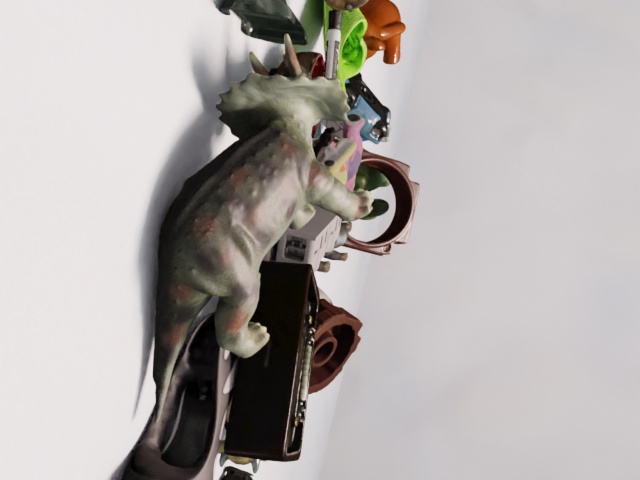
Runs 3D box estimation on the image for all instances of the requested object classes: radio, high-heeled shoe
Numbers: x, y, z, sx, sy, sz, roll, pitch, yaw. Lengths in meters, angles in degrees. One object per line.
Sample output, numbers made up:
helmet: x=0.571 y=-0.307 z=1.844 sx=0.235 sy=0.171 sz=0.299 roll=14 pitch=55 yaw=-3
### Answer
radio: x=-0.051 y=0.152 z=0.668 sx=0.131 sy=0.073 sz=0.229 roll=75 pitch=22 yaw=-64
high-heeled shoe: x=-0.145 y=0.184 z=0.556 sx=0.249 sy=0.086 sz=0.145 roll=-61 pitch=158 yaw=-69

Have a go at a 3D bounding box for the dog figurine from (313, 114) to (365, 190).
dog figurine: x=0.011 y=-0.106 z=0.907 sx=0.219 sy=0.109 sz=0.191 roll=88 pitch=21 yaw=-51

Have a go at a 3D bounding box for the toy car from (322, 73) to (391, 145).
toy car: x=0.055 y=-0.236 z=0.993 sx=0.103 sy=0.161 sz=0.109 roll=-31 pitch=-153 yaw=31

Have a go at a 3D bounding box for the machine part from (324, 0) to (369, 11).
machine part: x=0.031 y=-0.360 z=0.697 sx=0.243 sy=0.079 sz=0.079 roll=-92 pitch=-175 yaw=-51

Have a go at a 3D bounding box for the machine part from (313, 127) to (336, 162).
machine part: x=-0.028 y=-0.099 z=0.747 sx=0.139 sy=0.039 sz=0.084 roll=-46 pitch=-165 yaw=18

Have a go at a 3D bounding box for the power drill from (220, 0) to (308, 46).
power drill: x=-0.031 y=-0.311 z=0.546 sx=0.232 sy=0.086 sz=0.207 roll=-27 pitch=133 yaw=-77

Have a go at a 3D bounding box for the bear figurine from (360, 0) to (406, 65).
bear figurine: x=0.084 y=-0.358 z=0.975 sx=0.131 sy=0.120 sz=0.196 roll=97 pitch=14 yaw=-47

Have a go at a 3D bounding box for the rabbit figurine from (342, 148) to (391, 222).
rabbit figurine: x=0.077 y=-0.106 z=1.223 sx=0.170 sy=0.159 sz=0.121 roll=-56 pitch=-173 yaw=-10

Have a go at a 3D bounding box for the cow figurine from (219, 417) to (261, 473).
cow figurine: x=-0.111 y=0.263 z=0.805 sx=0.194 sy=0.086 sz=0.127 roll=93 pitch=8 yaw=-51

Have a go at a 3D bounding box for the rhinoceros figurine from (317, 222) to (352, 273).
rhinoceros figurine: x=-0.002 y=-0.003 z=0.968 sx=0.190 sy=0.112 sz=0.073 roll=-40 pitch=135 yaw=-64

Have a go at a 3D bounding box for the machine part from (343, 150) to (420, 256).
machine part: x=0.097 y=-0.077 z=1.122 sx=0.087 sy=0.201 sz=0.201 roll=-176 pitch=-80 yaw=-75

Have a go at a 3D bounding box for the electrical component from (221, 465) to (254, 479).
electrical component: x=-0.157 y=0.462 z=0.880 sx=0.134 sy=0.058 sz=0.114 roll=-58 pitch=157 yaw=-58

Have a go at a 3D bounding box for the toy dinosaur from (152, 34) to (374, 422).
toy dinosaur: x=-0.081 y=-0.023 z=0.526 sx=0.405 sy=0.131 sz=0.192 roll=-56 pitch=131 yaw=-19

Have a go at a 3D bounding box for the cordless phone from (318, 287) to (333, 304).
cordless phone: x=-0.039 y=0.089 z=1.016 sx=0.146 sy=0.089 sz=0.184 roll=-56 pitch=139 yaw=-61

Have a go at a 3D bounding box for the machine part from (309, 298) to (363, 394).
machine part: x=-0.005 y=0.187 z=0.937 sx=0.179 sy=0.056 sz=0.179 roll=-29 pitch=136 yaw=-31
